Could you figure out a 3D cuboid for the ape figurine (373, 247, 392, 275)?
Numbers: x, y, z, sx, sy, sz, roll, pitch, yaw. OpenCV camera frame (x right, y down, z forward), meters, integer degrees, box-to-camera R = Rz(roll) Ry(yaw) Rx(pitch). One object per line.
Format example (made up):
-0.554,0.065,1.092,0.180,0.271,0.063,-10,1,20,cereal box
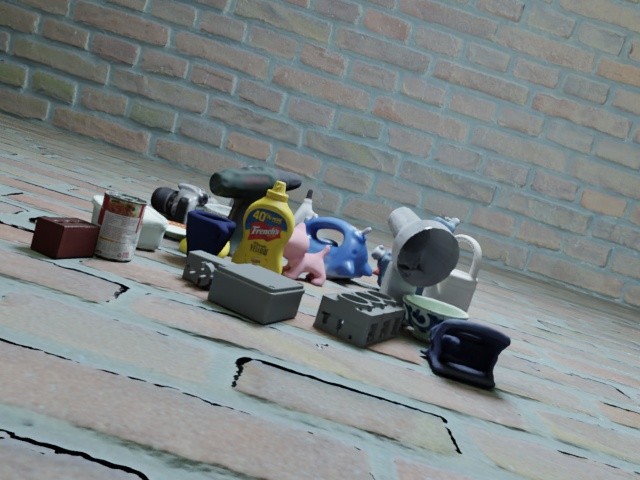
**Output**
0.195,0.062,1.586,0.076,0.092,0.078,17,7,-2,ape figurine

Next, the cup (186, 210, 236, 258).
-0.204,0.004,1.052,0.092,0.095,0.117,12,8,-34,cup

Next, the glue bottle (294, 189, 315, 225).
-0.048,-0.058,1.601,0.078,0.173,0.037,15,7,-20,glue bottle

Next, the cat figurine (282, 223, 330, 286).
-0.037,0.025,1.203,0.128,0.118,0.067,14,8,-25,cat figurine

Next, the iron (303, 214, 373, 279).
0.013,0.005,1.384,0.257,0.141,0.119,22,9,36,iron

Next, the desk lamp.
0.156,0.049,1.088,0.118,0.213,0.202,15,7,-20,desk lamp

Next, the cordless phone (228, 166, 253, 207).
-0.210,-0.114,1.593,0.094,0.185,0.147,13,8,-31,cordless phone

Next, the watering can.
0.270,0.084,1.178,0.100,0.194,0.173,20,8,25,watering can

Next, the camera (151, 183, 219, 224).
-0.350,-0.097,1.469,0.136,0.101,0.143,19,7,17,camera

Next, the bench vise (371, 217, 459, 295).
0.237,0.038,1.350,0.208,0.220,0.121,14,7,-23,bench vise

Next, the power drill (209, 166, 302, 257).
-0.151,-0.066,1.264,0.075,0.208,0.230,23,9,42,power drill

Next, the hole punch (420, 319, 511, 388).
0.221,0.161,0.877,0.108,0.091,0.101,17,7,-2,hole punch

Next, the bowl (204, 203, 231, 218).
-0.209,-0.031,1.400,0.167,0.075,0.167,17,7,-2,bowl

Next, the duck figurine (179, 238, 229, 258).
-0.225,-0.010,1.154,0.105,0.086,0.077,11,10,-43,duck figurine
